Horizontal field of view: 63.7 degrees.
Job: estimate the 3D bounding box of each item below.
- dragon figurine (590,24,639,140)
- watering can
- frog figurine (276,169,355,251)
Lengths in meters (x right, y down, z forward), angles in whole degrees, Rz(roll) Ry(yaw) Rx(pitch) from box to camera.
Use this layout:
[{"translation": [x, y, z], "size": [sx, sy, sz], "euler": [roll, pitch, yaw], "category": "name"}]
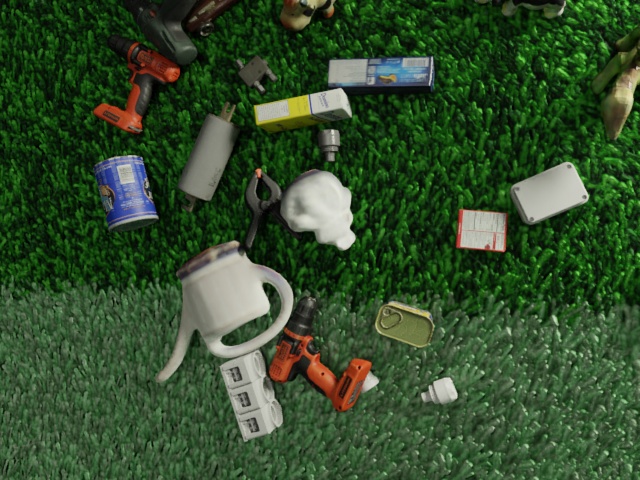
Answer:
[{"translation": [0.557, -0.339, 0.808], "size": [0.123, 0.243, 0.408], "euler": [32, 98, 16], "category": "dragon figurine"}, {"translation": [-0.225, 0.140, 1.044], "size": [0.346, 0.104, 0.226], "euler": [-26, 82, 11], "category": "watering can"}, {"translation": [0.003, -0.050, 0.989], "size": [0.139, 0.120, 0.161], "euler": [-25, 75, -25], "category": "frog figurine"}]
